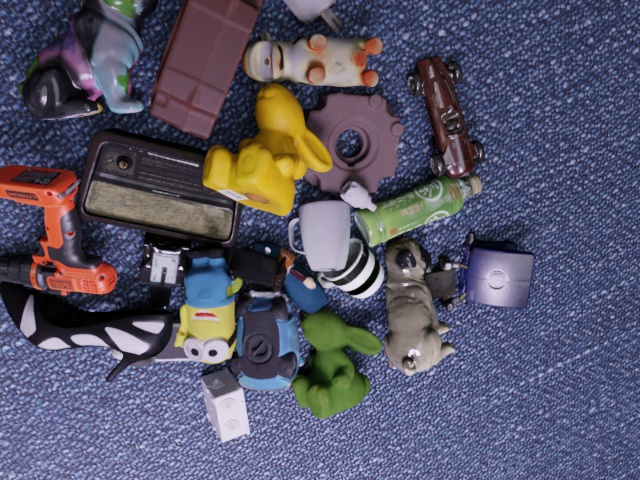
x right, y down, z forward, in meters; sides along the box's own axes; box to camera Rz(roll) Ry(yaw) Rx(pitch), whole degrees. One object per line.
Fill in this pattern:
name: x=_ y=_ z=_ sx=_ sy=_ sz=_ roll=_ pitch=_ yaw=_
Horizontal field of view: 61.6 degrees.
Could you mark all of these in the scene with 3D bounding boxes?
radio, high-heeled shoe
radio: x=-0.227 y=-0.078 z=0.797 sx=0.229 sy=0.073 sz=0.131 roll=12 pitch=102 yaw=-19
high-heeled shoe: x=-0.342 y=0.100 z=0.789 sx=0.249 sy=0.086 sz=0.145 roll=39 pitch=95 yaw=-3

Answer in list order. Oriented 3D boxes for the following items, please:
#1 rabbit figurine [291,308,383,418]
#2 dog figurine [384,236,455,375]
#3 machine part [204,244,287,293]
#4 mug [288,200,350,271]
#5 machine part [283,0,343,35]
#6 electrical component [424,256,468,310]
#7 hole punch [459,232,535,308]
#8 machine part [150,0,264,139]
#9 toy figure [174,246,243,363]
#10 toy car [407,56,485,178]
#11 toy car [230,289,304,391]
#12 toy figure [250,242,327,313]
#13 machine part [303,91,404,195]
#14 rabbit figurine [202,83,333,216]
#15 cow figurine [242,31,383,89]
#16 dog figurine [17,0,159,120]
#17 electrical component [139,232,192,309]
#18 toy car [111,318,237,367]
rabbit figurine: x=0.027 y=0.197 z=0.921 sx=0.159 sy=0.121 sz=0.170 roll=-11 pitch=92 yaw=-16
dog figurine: x=0.144 y=0.105 z=0.897 sx=0.121 sy=0.172 sz=0.190 roll=-14 pitch=111 yaw=11
machine part: x=-0.118 y=0.046 z=0.848 sx=0.139 sy=0.039 sz=0.084 roll=8 pitch=113 yaw=20
mug: x=-0.002 y=-0.003 z=0.862 sx=0.110 sy=0.080 sz=0.107 roll=-9 pitch=79 yaw=21
machine part: x=-0.048 y=-0.395 z=0.760 sx=0.079 sy=0.079 sz=0.243 roll=-44 pitch=109 yaw=0
electrical component: x=0.223 y=0.076 z=0.975 sx=0.078 sy=0.045 sz=0.102 roll=-4 pitch=105 yaw=-15
hole punch: x=0.321 y=0.063 z=0.977 sx=0.116 sy=0.092 sz=0.142 roll=-1 pitch=108 yaw=-11
machine part: x=-0.150 y=-0.241 z=0.706 sx=0.087 sy=0.202 sz=0.201 roll=22 pitch=98 yaw=-17
toy figure: x=-0.161 y=0.097 z=0.804 sx=0.082 sy=0.089 sz=0.180 roll=4 pitch=98 yaw=29
toy car: x=0.207 y=-0.200 z=0.878 sx=0.089 sy=0.053 sz=0.202 roll=-17 pitch=96 yaw=-7
toy car: x=-0.082 y=0.160 z=0.885 sx=0.109 sy=0.103 sz=0.161 roll=-3 pitch=87 yaw=16
toy figure: x=-0.053 y=0.056 z=0.885 sx=0.064 sy=0.058 sz=0.154 roll=-37 pitch=104 yaw=22
machine part: x=0.047 y=-0.154 z=0.861 sx=0.179 sy=0.056 sz=0.179 roll=-4 pitch=106 yaw=-13
rabbit figurine: x=-0.059 y=-0.130 z=0.751 sx=0.162 sy=0.122 sz=0.173 roll=20 pitch=73 yaw=-36
cow figurine: x=-0.021 y=-0.264 z=0.791 sx=0.195 sy=0.127 sz=0.085 roll=-9 pitch=108 yaw=-27
dog figurine: x=-0.307 y=-0.273 z=0.711 sx=0.192 sy=0.108 sz=0.219 roll=-7 pitch=102 yaw=-10
electrical component: x=-0.242 y=0.046 z=0.837 sx=0.075 sy=0.048 sz=0.119 roll=4 pitch=120 yaw=-14
toy car: x=-0.231 y=0.160 z=0.871 sx=0.202 sy=0.056 sz=0.073 roll=2 pitch=97 yaw=-17
